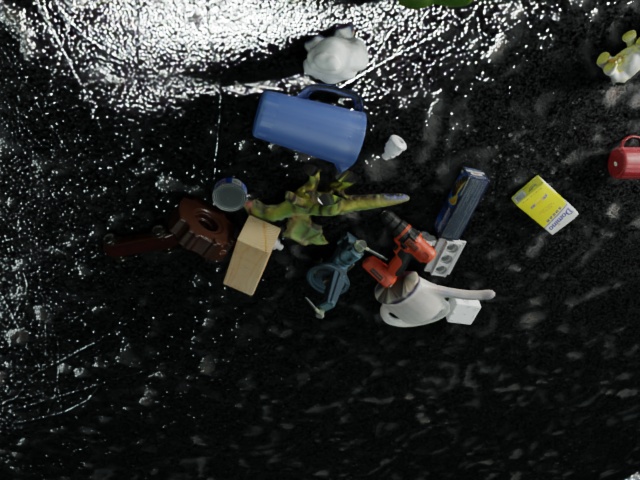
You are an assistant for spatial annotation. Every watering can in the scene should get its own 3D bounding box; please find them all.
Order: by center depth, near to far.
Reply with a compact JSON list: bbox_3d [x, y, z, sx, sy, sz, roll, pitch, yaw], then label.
[{"bbox_3d":[0.311,0.166,1.516,0.343,0.106,0.221,-28,128,32],"label":"watering can"}]

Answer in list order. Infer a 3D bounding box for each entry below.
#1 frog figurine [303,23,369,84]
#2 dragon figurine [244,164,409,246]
[{"bbox_3d":[0.034,-0.369,1.064,0.137,0.163,0.120,-4,129,-3],"label":"frog figurine"},{"bbox_3d":[0.004,-0.068,1.348,0.410,0.125,0.237,10,143,-11],"label":"dragon figurine"}]
